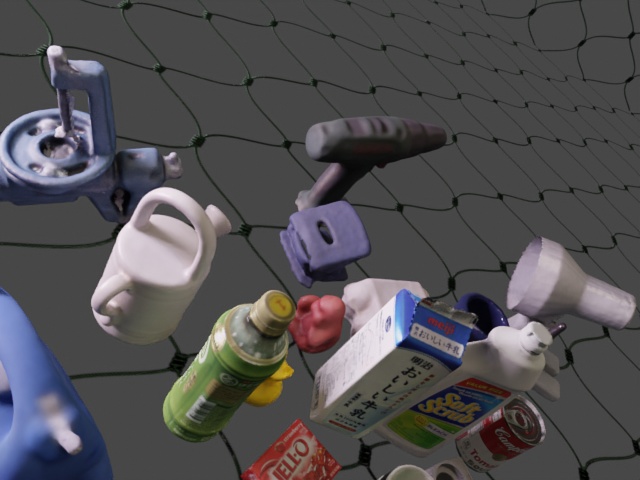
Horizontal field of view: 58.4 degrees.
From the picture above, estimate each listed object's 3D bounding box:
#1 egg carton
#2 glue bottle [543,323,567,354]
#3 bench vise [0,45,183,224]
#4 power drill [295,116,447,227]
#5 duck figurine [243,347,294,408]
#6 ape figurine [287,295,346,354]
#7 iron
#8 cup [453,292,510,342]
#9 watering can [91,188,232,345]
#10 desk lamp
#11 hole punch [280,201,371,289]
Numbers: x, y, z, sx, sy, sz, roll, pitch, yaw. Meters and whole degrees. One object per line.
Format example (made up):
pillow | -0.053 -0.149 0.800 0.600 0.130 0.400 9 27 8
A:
egg carton | 0.103 0.111 0.823 0.151 0.069 0.107 6 49 -33
glue bottle | 0.288 0.167 0.828 0.078 0.173 0.037 1 52 -36
bench vise | -0.258 -0.121 0.654 0.208 0.219 0.121 -14 62 -44
power drill | 0.062 -0.112 0.895 0.230 0.208 0.075 0 52 -37
duck figurine | -0.072 0.131 0.659 0.104 0.086 0.078 49 41 13
ape figurine | 0.001 0.102 0.737 0.076 0.092 0.078 30 40 -10
iron | -0.270 0.106 0.490 0.119 0.141 0.258 -18 65 -45
cup | 0.213 0.141 0.857 0.118 0.095 0.091 -5 56 -40
watering can | -0.166 0.017 0.612 0.101 0.193 0.173 29 40 -11
desk lamp | 0.360 0.119 0.896 0.203 0.213 0.118 34 40 -5
hole punch | 0.008 0.003 0.837 0.101 0.091 0.108 0 53 -37
